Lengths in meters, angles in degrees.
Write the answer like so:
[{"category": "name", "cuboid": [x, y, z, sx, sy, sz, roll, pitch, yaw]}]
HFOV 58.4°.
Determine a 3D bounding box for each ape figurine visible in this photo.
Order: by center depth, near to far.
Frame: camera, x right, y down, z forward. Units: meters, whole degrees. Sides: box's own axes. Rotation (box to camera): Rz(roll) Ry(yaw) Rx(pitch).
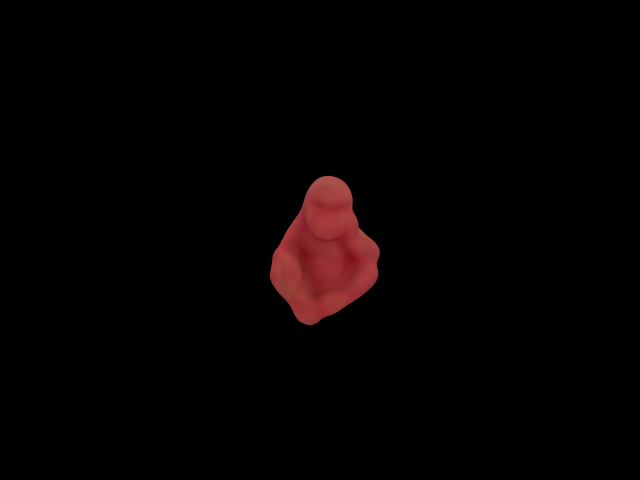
[{"category": "ape figurine", "cuboid": [0.004, 0.001, 0.400, 0.078, 0.092, 0.076, -1, 20, -3]}]
